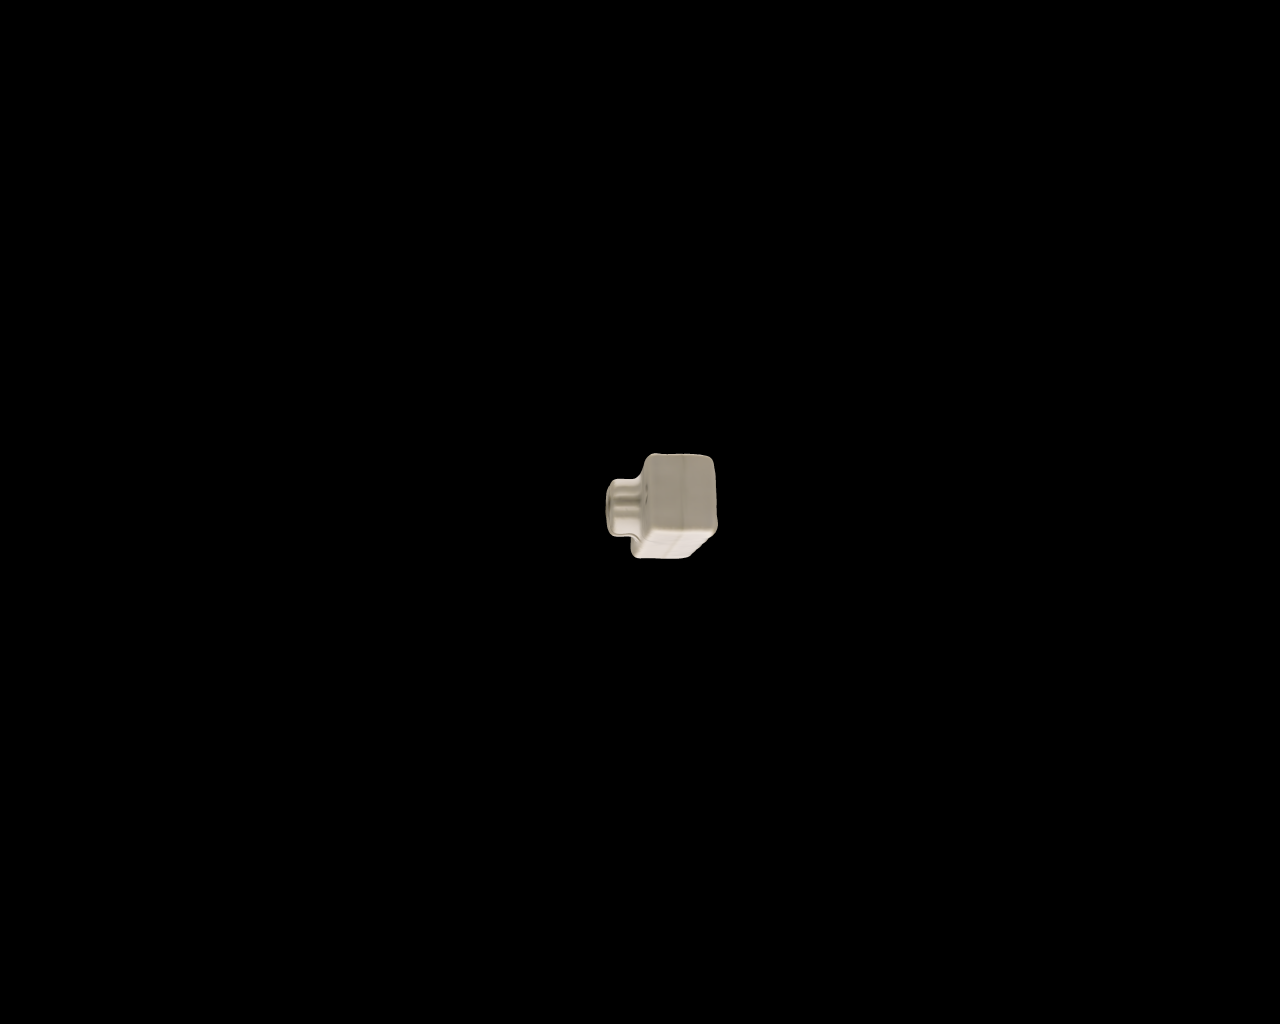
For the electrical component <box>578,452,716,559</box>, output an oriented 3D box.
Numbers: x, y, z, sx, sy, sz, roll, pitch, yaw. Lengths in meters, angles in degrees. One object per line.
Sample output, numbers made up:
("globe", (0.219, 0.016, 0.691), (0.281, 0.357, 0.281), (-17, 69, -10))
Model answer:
("electrical component", (0.001, -0.003, 0.650), (0.076, 0.047, 0.083), (2, -14, -7))
